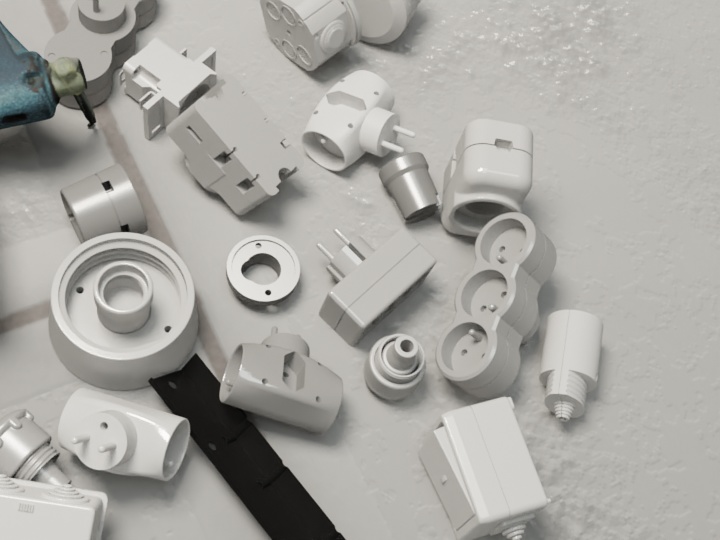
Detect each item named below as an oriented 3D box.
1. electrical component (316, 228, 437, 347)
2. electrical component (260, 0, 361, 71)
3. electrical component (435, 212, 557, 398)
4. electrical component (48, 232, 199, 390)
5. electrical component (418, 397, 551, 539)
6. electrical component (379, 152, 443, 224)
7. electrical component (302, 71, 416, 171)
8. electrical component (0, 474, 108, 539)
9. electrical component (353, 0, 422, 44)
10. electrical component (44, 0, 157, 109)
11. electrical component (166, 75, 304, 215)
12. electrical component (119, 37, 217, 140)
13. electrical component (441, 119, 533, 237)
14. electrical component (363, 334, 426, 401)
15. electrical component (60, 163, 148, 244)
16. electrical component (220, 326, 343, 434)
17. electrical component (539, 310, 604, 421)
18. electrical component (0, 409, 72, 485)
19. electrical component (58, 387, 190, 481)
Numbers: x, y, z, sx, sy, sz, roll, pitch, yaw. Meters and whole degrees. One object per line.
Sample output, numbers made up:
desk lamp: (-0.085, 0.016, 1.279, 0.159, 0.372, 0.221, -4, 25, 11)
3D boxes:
electrical component: (0.000, 0.000, 0.820, 0.076, 0.047, 0.083, 45, 66, 8)
electrical component: (-0.041, -0.211, 0.898, 0.051, 0.080, 0.080, -40, 77, -20)
electrical component: (0.112, 0.033, 0.819, 0.052, 0.074, 0.138, 8, 69, 41)
electrical component: (-0.168, 0.025, 0.765, 0.108, 0.060, 0.108, 5, 63, -9)
electrical component: (0.086, 0.147, 0.755, 0.061, 0.061, 0.096, -12, 67, -17)
electrical component: (0.042, -0.065, 0.866, 0.040, 0.040, 0.046, -19, 74, -19)
electrical component: (0.006, -0.116, 0.874, 0.079, 0.043, 0.077, 24, 60, 22)
electrical component: (-0.211, 0.179, 0.669, 0.100, 0.048, 0.099, 10, 86, -6)
electrical component: (0.013, -0.240, 0.924, 0.080, 0.080, 0.051, 31, 57, 5)
electrical component: (-0.207, -0.203, 0.863, 0.052, 0.073, 0.138, 22, 62, 0)
electrical component: (-0.098, -0.094, 0.829, 0.089, 0.056, 0.050, 50, 51, -12)
electrical component: (-0.155, -0.149, 0.866, 0.064, 0.042, 0.081, 36, 62, 11)
electrical component: (0.099, -0.066, 0.845, 0.054, 0.095, 0.059, 9, 63, -7)
electrical component: (0.027, 0.067, 0.783, 0.043, 0.062, 0.043, 5, 63, -9)
electrical component: (-0.191, -0.045, 0.799, 0.047, 0.055, 0.055, -24, 71, -18)
electrical component: (-0.055, 0.072, 0.771, 0.077, 0.043, 0.079, 21, 39, -17)
electrical component: (0.159, 0.076, 0.816, 0.043, 0.043, 0.081, 16, 62, -4)
electrical component: (-0.220, 0.126, 0.714, 0.062, 0.048, 0.048, 40, 63, 3)
electrical component: (-0.162, 0.110, 0.707, 0.077, 0.079, 0.044, 15, 92, 11)
